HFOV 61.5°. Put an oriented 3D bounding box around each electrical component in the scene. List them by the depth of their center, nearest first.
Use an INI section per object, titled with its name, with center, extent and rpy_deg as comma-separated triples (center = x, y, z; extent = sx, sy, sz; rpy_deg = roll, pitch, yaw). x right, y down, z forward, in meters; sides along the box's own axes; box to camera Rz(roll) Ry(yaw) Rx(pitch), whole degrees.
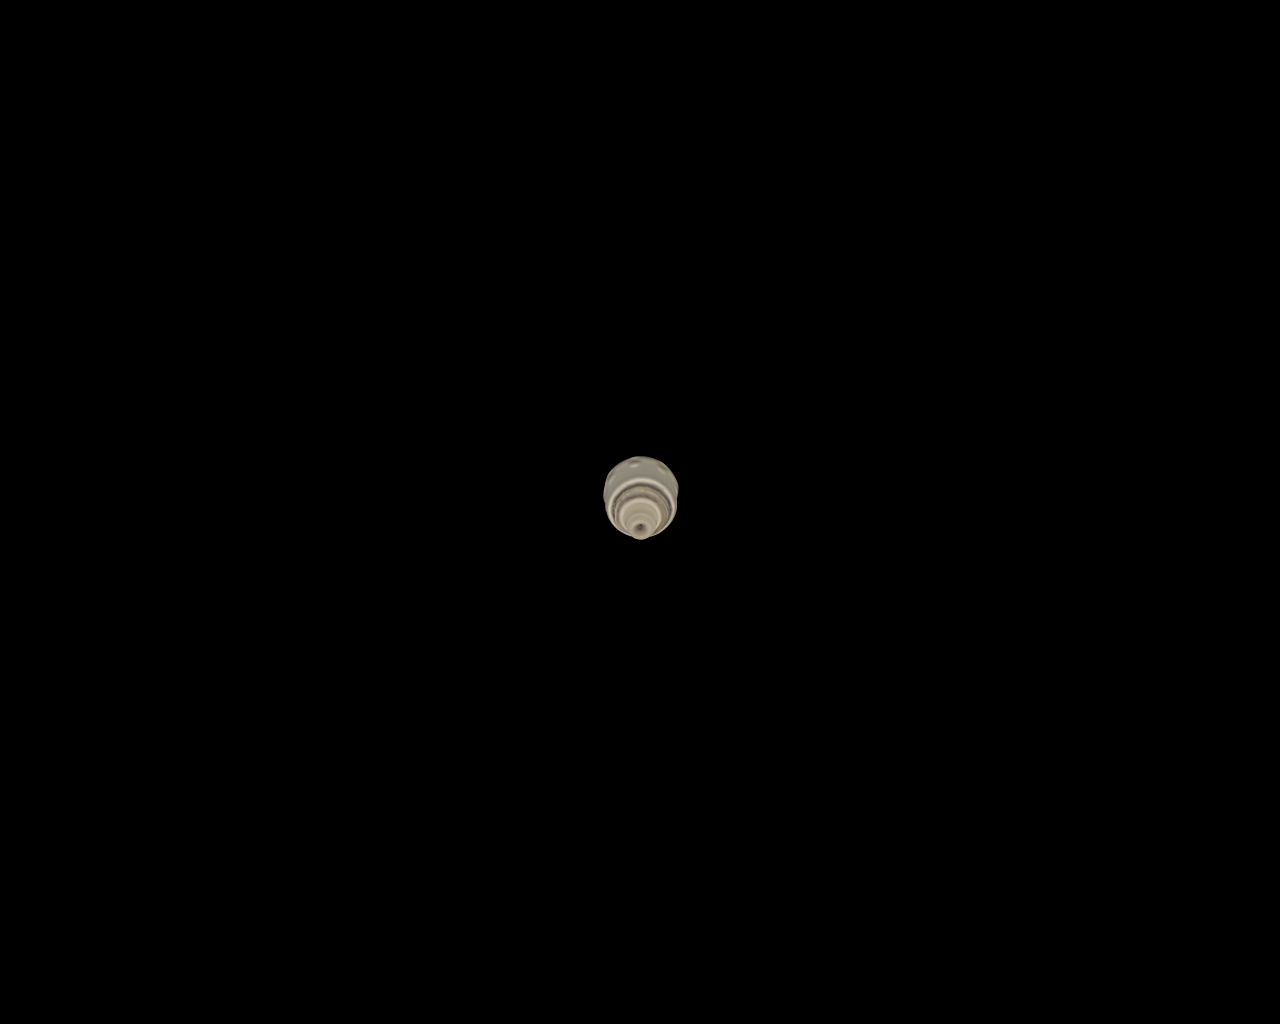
[electrical component]
center = 0.001, -0.003, 0.650
extent = 0.048, 0.048, 0.062
rpy_deg = 0, 25, 0
